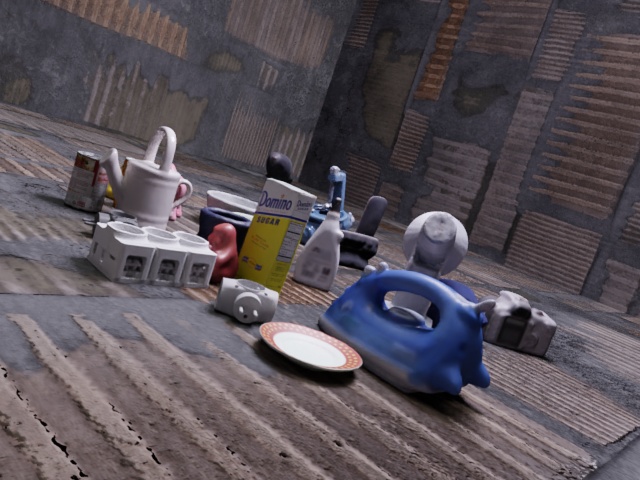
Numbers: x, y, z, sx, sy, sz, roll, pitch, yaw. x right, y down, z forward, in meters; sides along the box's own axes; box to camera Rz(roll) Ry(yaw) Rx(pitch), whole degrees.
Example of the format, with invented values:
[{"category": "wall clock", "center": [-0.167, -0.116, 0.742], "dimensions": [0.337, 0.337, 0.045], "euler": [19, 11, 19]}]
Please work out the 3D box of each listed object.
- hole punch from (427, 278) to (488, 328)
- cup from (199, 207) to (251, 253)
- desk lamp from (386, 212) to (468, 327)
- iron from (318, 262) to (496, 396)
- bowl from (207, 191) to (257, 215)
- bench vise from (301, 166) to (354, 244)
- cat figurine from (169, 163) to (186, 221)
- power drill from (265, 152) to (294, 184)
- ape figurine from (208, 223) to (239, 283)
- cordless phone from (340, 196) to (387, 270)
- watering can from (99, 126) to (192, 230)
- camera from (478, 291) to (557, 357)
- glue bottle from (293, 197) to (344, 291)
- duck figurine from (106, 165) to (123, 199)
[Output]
[{"category": "hole punch", "center": [0.255, 0.131, 1.071], "dimensions": [0.109, 0.091, 0.101], "euler": [15, 9, -22]}, {"category": "cup", "center": [-0.171, -0.002, 0.980], "dimensions": [0.092, 0.095, 0.117], "euler": [17, 8, -14]}, {"category": "desk lamp", "center": [0.188, 0.051, 1.015], "dimensions": [0.117, 0.213, 0.203], "euler": [20, 8, 11]}, {"category": "iron", "center": [0.108, 0.101, 0.763], "dimensions": [0.257, 0.141, 0.119], "euler": [25, 11, 39]}, {"category": "bowl", "center": [-0.197, -0.058, 1.357], "dimensions": [0.167, 0.075, 0.167], "euler": [18, 8, -2]}, {"category": "bench vise", "center": [0.029, -0.090, 1.565], "dimensions": [0.121, 0.220, 0.208], "euler": [21, 9, 14]}, {"category": "cat figurine", "center": [-0.325, -0.107, 1.248], "dimensions": [0.067, 0.118, 0.127], "euler": [17, 8, -10]}, {"category": "power drill", "center": [-0.124, -0.128, 1.508], "dimensions": [0.075, 0.208, 0.230], "euler": [19, 8, 2]}, {"category": "ape figurine", "center": [-0.158, 0.017, 0.894], "dimensions": [0.076, 0.092, 0.077], "euler": [16, 9, -15]}, {"category": "cordless phone", "center": [0.085, -0.030, 1.416], "dimensions": [0.148, 0.185, 0.093], "euler": [13, 10, -34]}, {"category": "watering can", "center": [-0.321, -0.120, 1.075], "dimensions": [0.100, 0.194, 0.173], "euler": [23, 9, 30]}, {"category": "camera", "center": [0.384, 0.155, 1.163], "dimensions": [0.143, 0.101, 0.136], "euler": [17, 8, -12]}, {"category": "glue bottle", "center": [0.010, 0.004, 1.070], "dimensions": [0.078, 0.173, 0.037], "euler": [19, 8, -1]}, {"category": "duck figurine", "center": [-0.424, -0.128, 1.273], "dimensions": [0.104, 0.086, 0.078], "euler": [21, 9, 18]}]
